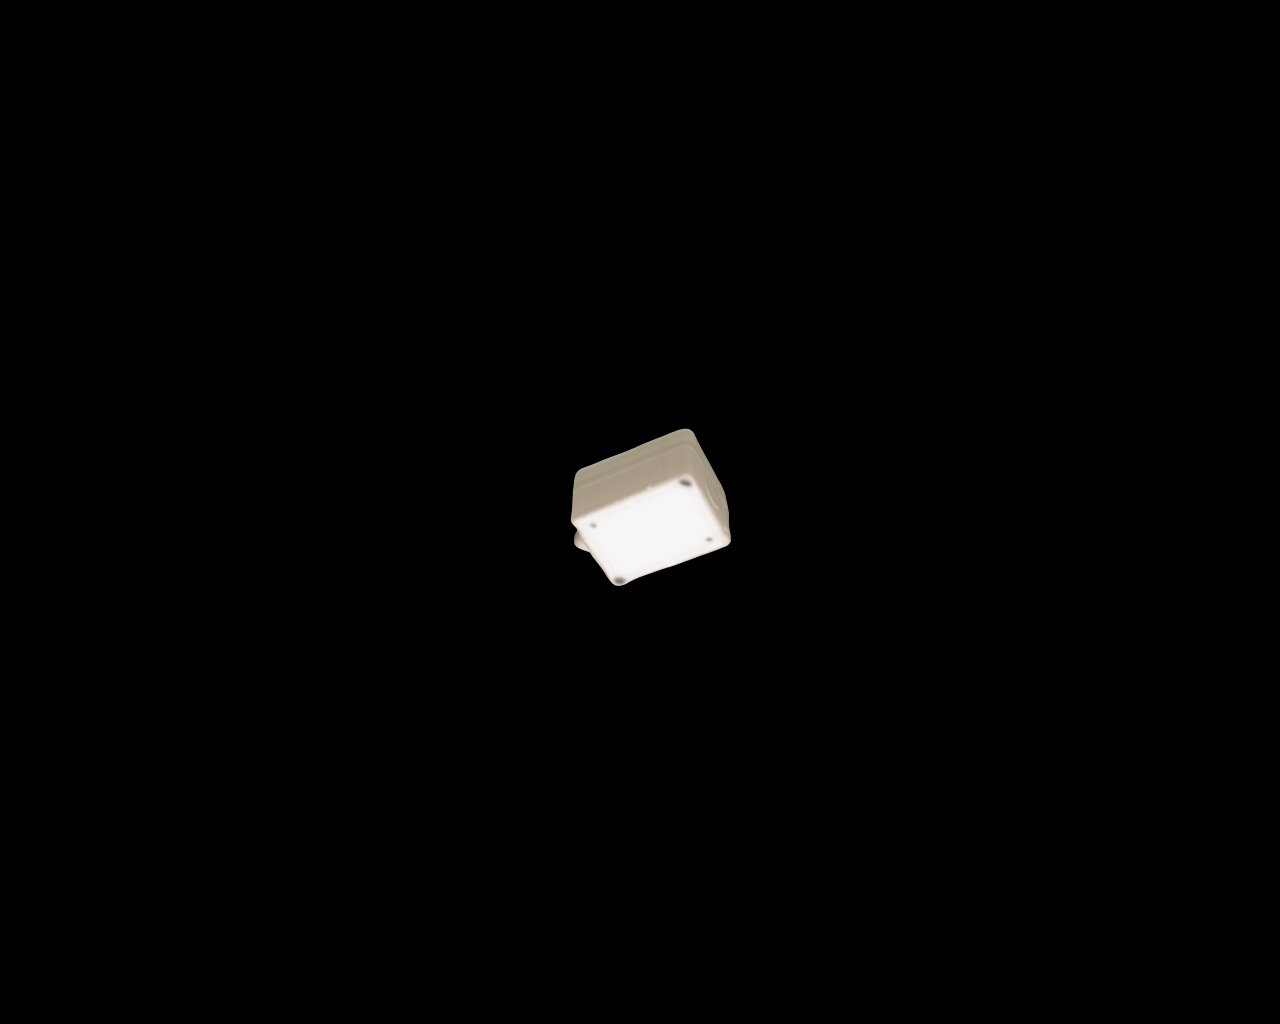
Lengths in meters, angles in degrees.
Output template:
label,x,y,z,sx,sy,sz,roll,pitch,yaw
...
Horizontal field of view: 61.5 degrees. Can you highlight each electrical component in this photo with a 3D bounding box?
label,x,y,z,sx,sy,sz,roll,pitch,yaw
electrical component,0.001,-0.003,0.650,0.096,0.061,0.061,-21,34,15
